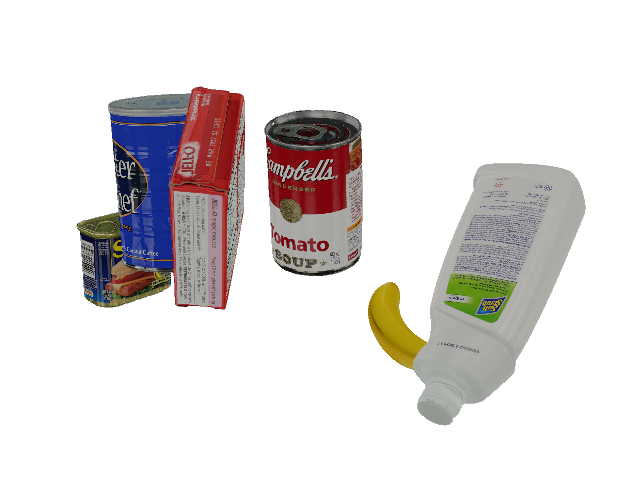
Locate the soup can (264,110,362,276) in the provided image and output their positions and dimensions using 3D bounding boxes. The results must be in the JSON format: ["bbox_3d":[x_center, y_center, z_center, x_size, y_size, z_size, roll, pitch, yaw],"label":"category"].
[{"bbox_3d":[-0.004,-0.034,0.765,0.068,0.102,0.068,-1,28,0],"label":"soup can"}]

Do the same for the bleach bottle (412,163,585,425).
[{"bbox_3d":[0.134,0.042,0.874,0.103,0.068,0.250,4,47,35],"label":"bleach bottle"}]

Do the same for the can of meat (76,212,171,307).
[{"bbox_3d":[-0.208,0.017,1.148,0.058,0.084,0.101,18,25,41],"label":"can of meat"}]

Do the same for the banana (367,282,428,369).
[{"bbox_3d":[0.091,0.100,1.218,0.069,0.037,0.198,6,23,-24],"label":"banana"}]

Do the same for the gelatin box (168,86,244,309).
[{"bbox_3d":[-0.057,-0.021,0.543,0.030,0.073,0.089,5,-44,0],"label":"gelatin box"}]

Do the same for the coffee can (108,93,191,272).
[{"bbox_3d":[-0.128,-0.053,0.934,0.103,0.140,0.103,-2,14,0],"label":"coffee can"}]
